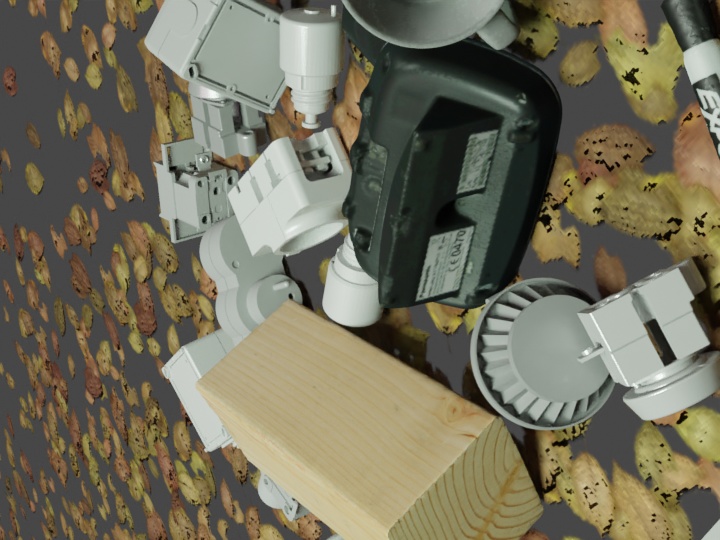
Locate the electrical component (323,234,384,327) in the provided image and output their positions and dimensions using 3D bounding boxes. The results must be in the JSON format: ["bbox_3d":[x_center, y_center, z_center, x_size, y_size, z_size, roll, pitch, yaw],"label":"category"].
[{"bbox_3d":[0.000,0.000,0.682,0.040,0.040,0.078,44,137,37],"label":"electrical component"}]

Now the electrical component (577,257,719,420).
[{"bbox_3d":[0.133,0.034,0.487,0.055,0.066,0.048,62,-178,3],"label":"electrical component"}]

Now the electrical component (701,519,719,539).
[{"bbox_3d":[0.195,0.139,0.436,0.105,0.060,0.186,51,141,29],"label":"electrical component"}]

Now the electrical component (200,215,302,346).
[{"bbox_3d":[-0.067,0.024,0.781,0.074,0.052,0.138,-16,91,57],"label":"electrical component"}]

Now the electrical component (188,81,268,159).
[{"bbox_3d":[-0.096,-0.117,0.768,0.066,0.048,0.055,31,136,46],"label":"electrical component"}]

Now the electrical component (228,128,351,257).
[{"bbox_3d":[-0.043,-0.046,0.715,0.089,0.050,0.055,-38,72,56],"label":"electrical component"}]

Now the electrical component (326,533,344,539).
[{"bbox_3d":[-0.004,0.224,0.788,0.062,0.048,0.048,46,139,26],"label":"electrical component"}]

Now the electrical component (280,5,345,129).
[{"bbox_3d":[-0.030,-0.127,0.669,0.040,0.040,0.078,34,131,45],"label":"electrical component"}]

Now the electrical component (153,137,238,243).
[{"bbox_3d":[-0.126,-0.061,0.841,0.064,0.042,0.081,24,124,48],"label":"electrical component"}]

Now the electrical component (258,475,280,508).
[{"bbox_3d":[-0.059,0.158,0.843,0.044,0.044,0.065,54,148,27],"label":"electrical component"}]

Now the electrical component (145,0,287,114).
[{"bbox_3d":[-0.081,-0.148,0.693,0.061,0.096,0.061,42,107,39],"label":"electrical component"}]

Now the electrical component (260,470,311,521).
[{"bbox_3d":[-0.033,0.146,0.777,0.081,0.064,0.042,47,140,34],"label":"electrical component"}]

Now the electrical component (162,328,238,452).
[{"bbox_3d":[-0.106,0.100,0.873,0.096,0.061,0.062,60,148,7],"label":"electrical component"}]
